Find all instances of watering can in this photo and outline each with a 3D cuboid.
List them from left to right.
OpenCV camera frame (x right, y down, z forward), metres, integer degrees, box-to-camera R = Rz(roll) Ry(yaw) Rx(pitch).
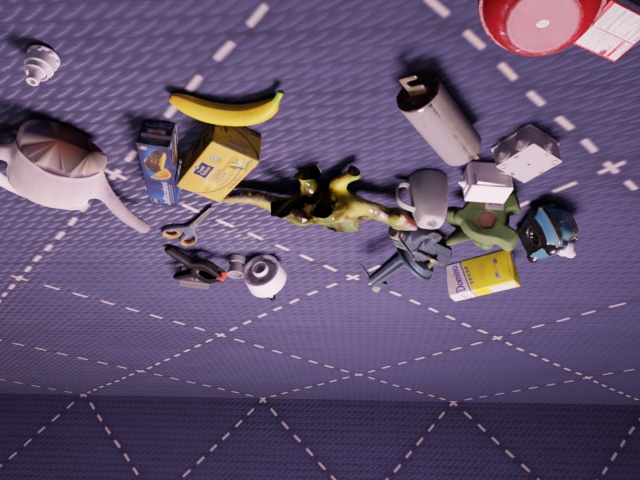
[{"bbox_3d":[-0.479,-0.116,1.016,0.345,0.106,0.221,20,-35,-27],"label":"watering can"}]

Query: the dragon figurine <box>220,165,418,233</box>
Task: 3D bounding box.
[{"bbox_3d":[0.003,-0.056,1.109,0.410,0.124,0.239,3,-20,25],"label":"dragon figurine"}]
